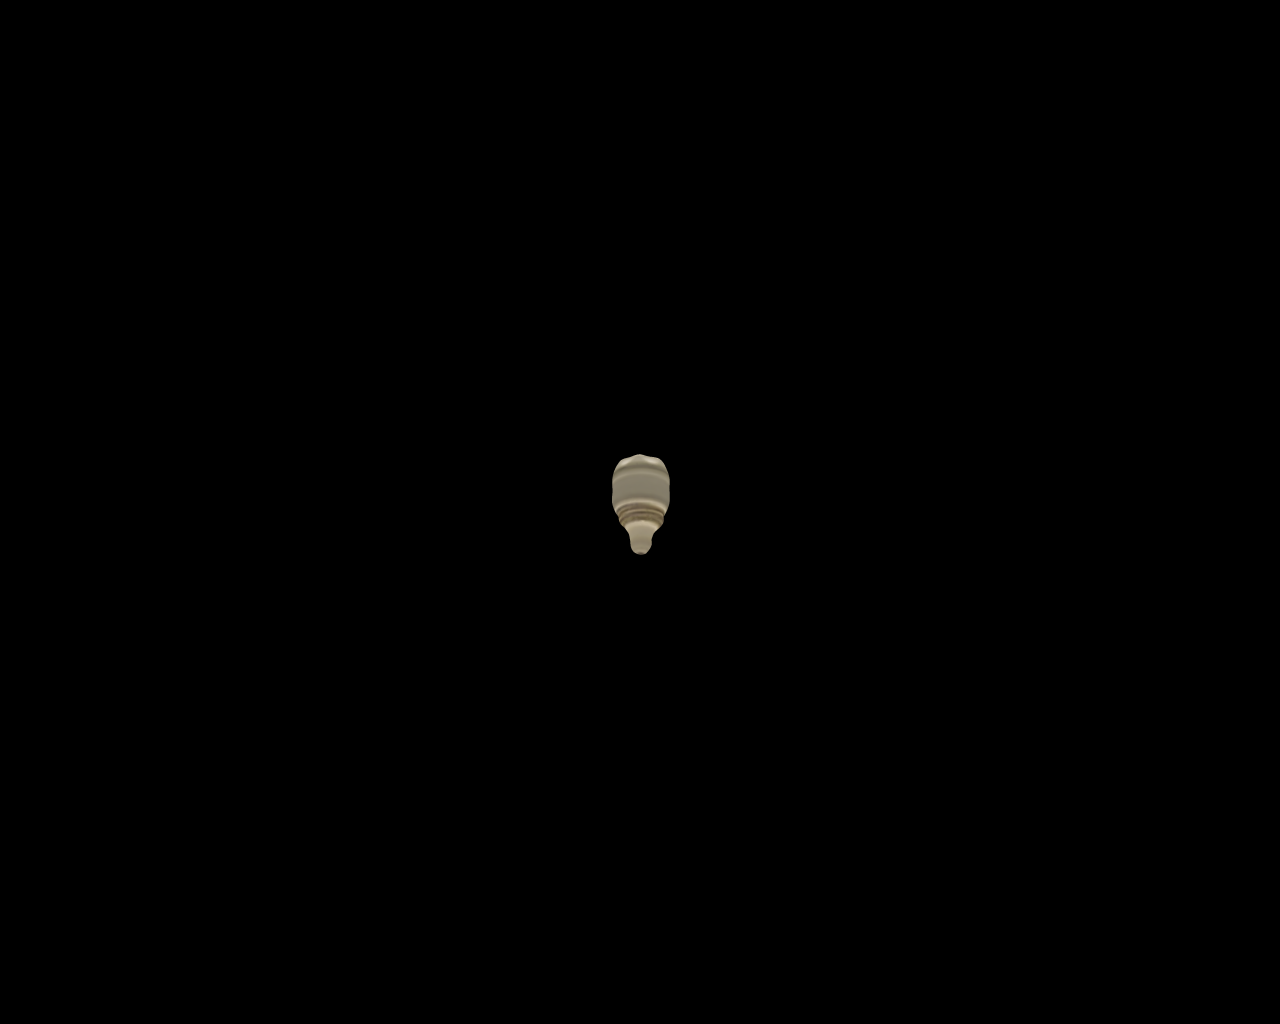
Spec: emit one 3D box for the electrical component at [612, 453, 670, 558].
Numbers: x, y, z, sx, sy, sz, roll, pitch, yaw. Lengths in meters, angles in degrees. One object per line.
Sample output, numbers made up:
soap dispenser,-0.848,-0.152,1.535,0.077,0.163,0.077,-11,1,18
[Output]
electrical component,0.001,-0.003,0.650,0.035,0.061,0.035,0,-24,0
